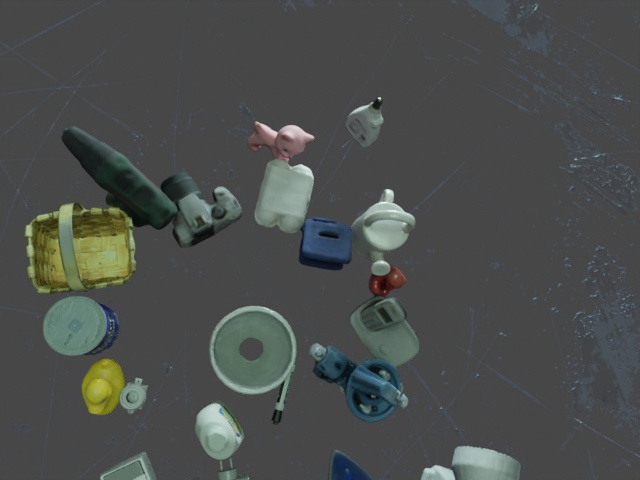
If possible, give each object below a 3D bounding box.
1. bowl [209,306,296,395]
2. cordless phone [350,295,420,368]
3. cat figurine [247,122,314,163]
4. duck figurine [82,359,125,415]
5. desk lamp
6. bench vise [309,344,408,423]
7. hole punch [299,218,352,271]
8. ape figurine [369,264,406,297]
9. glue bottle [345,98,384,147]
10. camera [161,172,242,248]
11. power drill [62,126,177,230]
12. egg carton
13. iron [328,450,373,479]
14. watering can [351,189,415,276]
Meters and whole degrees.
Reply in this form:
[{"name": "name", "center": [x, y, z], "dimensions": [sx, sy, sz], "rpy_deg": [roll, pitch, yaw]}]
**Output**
[{"name": "bowl", "center": [-0.132, 0.215, 1.122], "dimensions": [0.167, 0.074, 0.167], "rpy_deg": [2, 79, -10]}, {"name": "cordless phone", "center": [0.142, 0.177, 1.124], "dimensions": [0.094, 0.185, 0.147], "rpy_deg": [-38, 88, -15]}, {"name": "cat figurine", "center": [-0.082, -0.211, 1.190], "dimensions": [0.128, 0.117, 0.067], "rpy_deg": [24, 76, -5]}, {"name": "duck figurine", "center": [-0.403, 0.272, 1.054], "dimensions": [0.077, 0.086, 0.104], "rpy_deg": [7, 78, -9]}, {"name": "desk lamp", "center": [0.273, 0.487, 1.075], "dimensions": [0.118, 0.213, 0.203], "rpy_deg": [23, 76, -5]}, {"name": "bench vise", "center": [0.072, 0.274, 1.074], "dimensions": [0.207, 0.219, 0.121], "rpy_deg": [17, 77, -7]}, {"name": "hole punch", "center": [0.011, 0.004, 1.180], "dimensions": [0.109, 0.091, 0.101], "rpy_deg": [9, 78, -9]}, {"name": "ape figurine", "center": [0.144, 0.083, 1.190], "dimensions": [0.078, 0.092, 0.076], "rpy_deg": [4, 79, -10]}, {"name": "glue bottle", "center": [0.103, -0.257, 1.205], "dimensions": [0.037, 0.173, 0.078], "rpy_deg": [-37, 87, -15]}, {"name": "camera", "center": [-0.245, -0.074, 1.142], "dimensions": [0.143, 0.100, 0.137], "rpy_deg": [-30, 86, -14]}, {"name": "power drill", "center": [-0.366, -0.098, 1.068], "dimensions": [0.229, 0.208, 0.076], "rpy_deg": [38, 75, -2]}, {"name": "egg carton", "center": [-0.073, -0.091, 1.194], "dimensions": [0.107, 0.069, 0.150], "rpy_deg": [13, 77, -8]}, {"name": "iron", "center": [0.090, 0.526, 1.070], "dimensions": [0.119, 0.141, 0.258], "rpy_deg": [-23, 84, -14]}, {"name": "watering can", "center": [0.130, -0.017, 1.154], "dimensions": [0.101, 0.194, 0.173], "rpy_deg": [-11, 81, -12]}]
